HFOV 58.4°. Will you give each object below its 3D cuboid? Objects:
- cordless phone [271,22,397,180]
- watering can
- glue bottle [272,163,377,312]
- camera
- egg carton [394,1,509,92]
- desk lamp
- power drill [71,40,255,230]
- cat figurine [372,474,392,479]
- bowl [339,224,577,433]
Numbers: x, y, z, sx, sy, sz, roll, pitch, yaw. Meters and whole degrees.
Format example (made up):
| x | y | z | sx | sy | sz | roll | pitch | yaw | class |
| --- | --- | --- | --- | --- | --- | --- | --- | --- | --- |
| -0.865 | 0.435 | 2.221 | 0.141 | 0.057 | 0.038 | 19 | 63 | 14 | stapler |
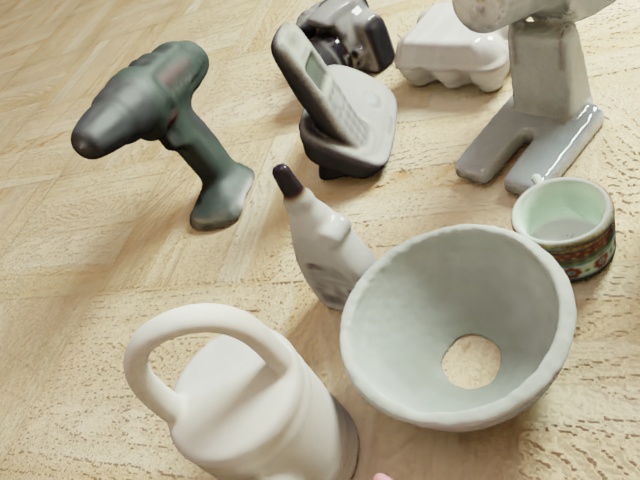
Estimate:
| x | y | z | sx | sy | sz | roll | pitch | yaw | class |
| --- | --- | --- | --- | --- | --- | --- | --- | --- | --- |
| 0.014 | -0.170 | 0.624 | 0.094 | 0.186 | 0.147 | -10 | 46 | 23 | cordless phone |
| -0.049 | 0.114 | 0.384 | 0.101 | 0.195 | 0.172 | -39 | 42 | -8 | watering can |
| 0.004 | 0.002 | 0.475 | 0.077 | 0.174 | 0.037 | 11 | 57 | 37 | glue bottle |
| 0.006 | -0.266 | 0.784 | 0.137 | 0.101 | 0.142 | -43 | 43 | -13 | camera |
| 0.167 | -0.231 | 0.680 | 0.149 | 0.070 | 0.107 | 17 | 60 | 40 | egg carton |
| 0.197 | -0.183 | 0.510 | 0.117 | 0.214 | 0.203 | 24 | 65 | 42 | desk lamp |
| -0.162 | -0.112 | 0.654 | 0.075 | 0.209 | 0.229 | -9 | 47 | 23 | power drill |
| 0.070 | 0.189 | 0.301 | 0.067 | 0.118 | 0.127 | -22 | 43 | 10 | cat figurine |
| 0.103 | 0.073 | 0.424 | 0.167 | 0.075 | 0.167 | -16 | 44 | 16 | bowl |
